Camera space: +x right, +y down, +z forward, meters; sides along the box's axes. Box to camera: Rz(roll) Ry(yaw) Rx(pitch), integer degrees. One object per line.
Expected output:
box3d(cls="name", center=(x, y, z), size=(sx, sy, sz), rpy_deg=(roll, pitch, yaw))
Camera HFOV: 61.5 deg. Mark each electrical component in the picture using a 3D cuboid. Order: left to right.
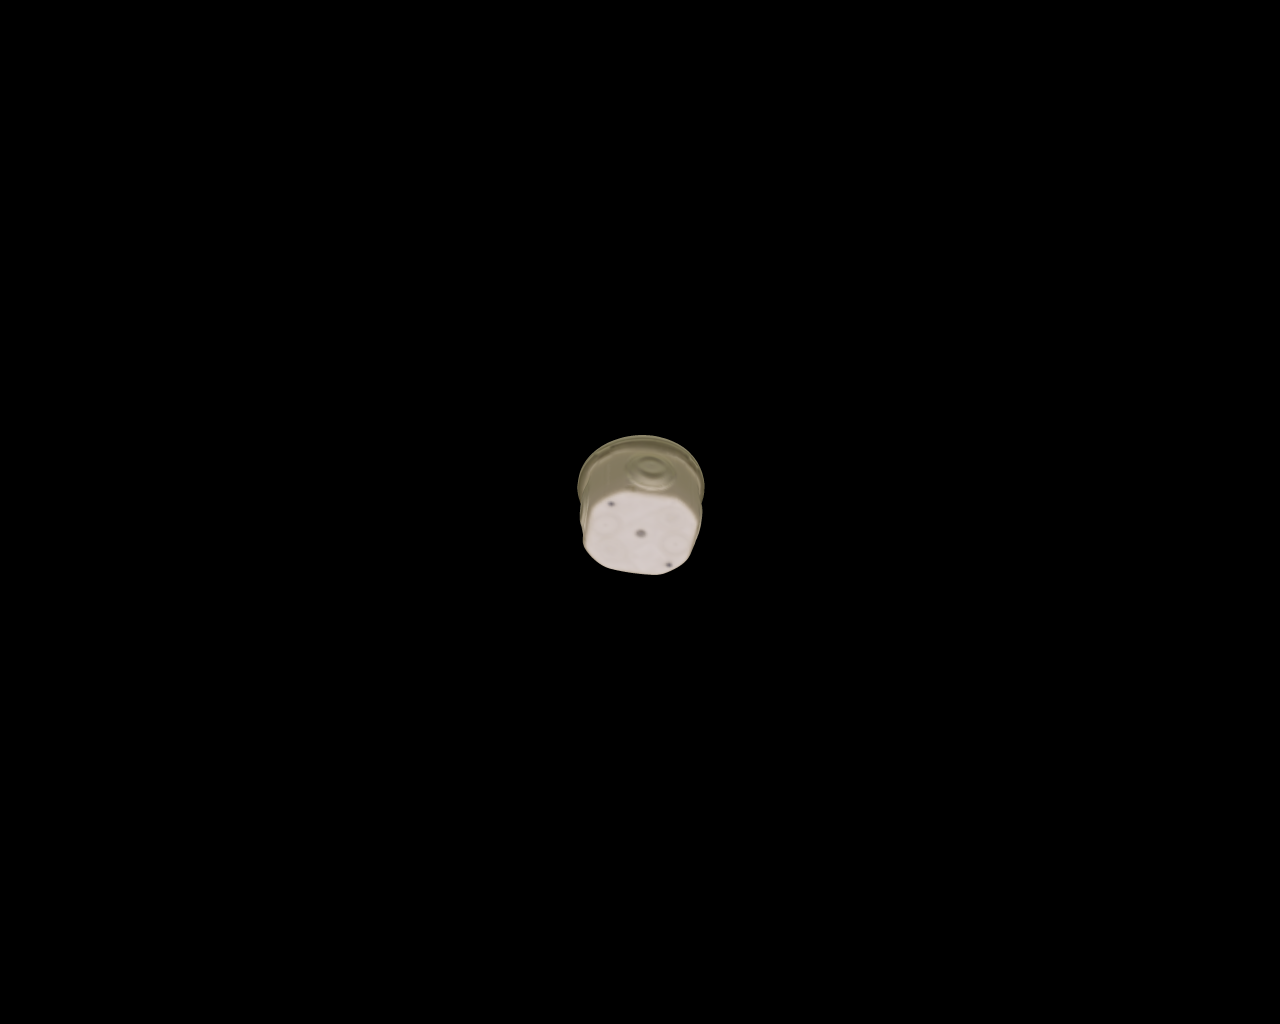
box3d(cls="electrical component", center=(0.001, -0.003, 0.650), size=(0.080, 0.080, 0.051), rpy_deg=(0, 41, 0))
